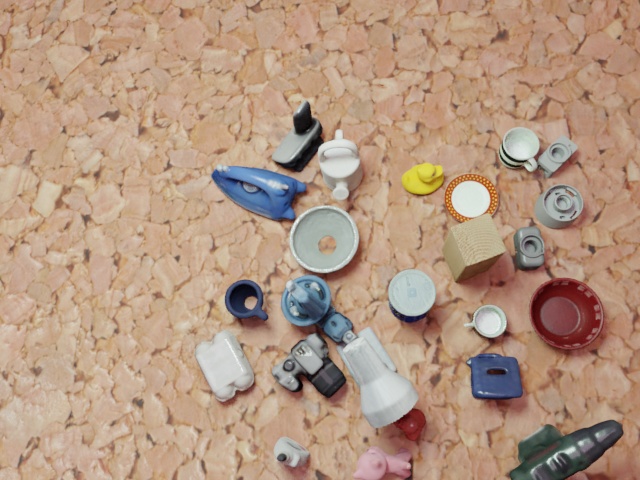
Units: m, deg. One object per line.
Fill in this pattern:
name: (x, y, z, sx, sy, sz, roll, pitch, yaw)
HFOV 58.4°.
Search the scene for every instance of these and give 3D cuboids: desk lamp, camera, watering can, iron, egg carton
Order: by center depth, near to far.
desk lamp: (0.113, 0.290, 1.231, 0.118, 0.214, 0.203, -32, 75, -2)
camera: (-0.018, 0.302, 1.301, 0.143, 0.101, 0.136, -44, 75, -5)
egg carton: (-0.223, 0.293, 1.342, 0.107, 0.069, 0.150, -32, 75, -2)
watering can: (0.050, -0.182, 1.366, 0.101, 0.194, 0.173, -24, 75, 0)
iron: (-0.171, -0.142, 1.408, 0.258, 0.141, 0.119, 18, 79, 11)

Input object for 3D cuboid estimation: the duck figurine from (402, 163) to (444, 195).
duck figurine: (0.251, -0.158, 1.394, 0.104, 0.086, 0.077, -9, 75, 4)

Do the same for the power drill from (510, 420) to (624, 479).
power drill: (0.481, 0.429, 1.158, 0.229, 0.208, 0.075, -34, 75, -3)

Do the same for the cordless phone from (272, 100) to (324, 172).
cordless phone: (-0.063, -0.260, 1.403, 0.094, 0.185, 0.148, 32, 82, 13)

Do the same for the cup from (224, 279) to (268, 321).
cup: (-0.161, 0.153, 1.357, 0.117, 0.095, 0.092, 38, 83, 14)

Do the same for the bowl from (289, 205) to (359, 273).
bowl: (0.013, 0.005, 1.385, 0.167, 0.075, 0.167, -1, 76, 6)

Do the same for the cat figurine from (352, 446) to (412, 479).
cat figurine: (0.134, 0.484, 1.230, 0.127, 0.118, 0.067, -1, 76, 6)

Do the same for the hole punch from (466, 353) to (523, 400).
hole punch: (0.383, 0.301, 1.262, 0.108, 0.091, 0.101, -1, 76, 6)

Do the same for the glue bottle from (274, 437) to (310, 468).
glue bottle: (-0.069, 0.461, 1.229, 0.078, 0.173, 0.037, 25, 80, 12)

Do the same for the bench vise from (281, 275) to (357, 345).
bench vise: (0.000, 0.146, 1.276, 0.207, 0.220, 0.121, 21, 79, 11)

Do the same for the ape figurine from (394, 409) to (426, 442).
ape figurine: (0.196, 0.403, 1.256, 0.076, 0.092, 0.078, -12, 75, 3)
